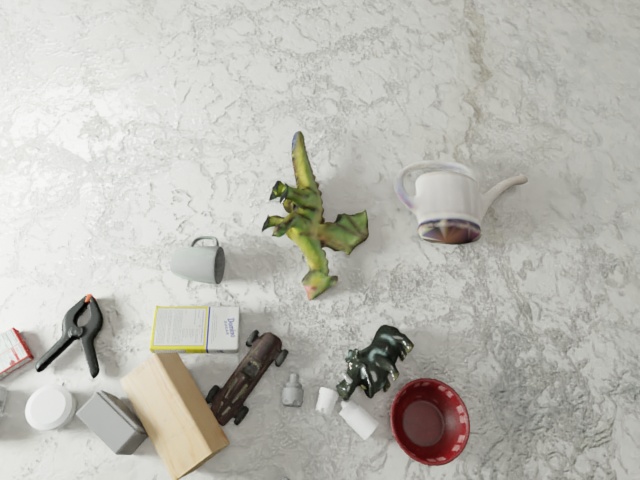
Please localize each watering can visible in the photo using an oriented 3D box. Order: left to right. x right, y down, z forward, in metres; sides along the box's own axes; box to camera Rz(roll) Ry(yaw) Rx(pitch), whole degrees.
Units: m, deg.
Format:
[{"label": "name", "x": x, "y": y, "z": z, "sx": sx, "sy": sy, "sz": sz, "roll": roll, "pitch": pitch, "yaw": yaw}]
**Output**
[{"label": "watering can", "x": 0.353, "y": -0.094, "z": 1.258, "sx": 0.347, "sy": 0.102, "sz": 0.229, "roll": 5, "pitch": 64, "yaw": -4}]

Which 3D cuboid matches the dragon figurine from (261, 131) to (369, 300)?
[{"label": "dragon figurine", "x": 0.004, "y": -0.061, "z": 1.220, "sx": 0.242, "sy": 0.120, "sz": 0.418, "roll": 21, "pitch": 63, "yaw": -15}]
